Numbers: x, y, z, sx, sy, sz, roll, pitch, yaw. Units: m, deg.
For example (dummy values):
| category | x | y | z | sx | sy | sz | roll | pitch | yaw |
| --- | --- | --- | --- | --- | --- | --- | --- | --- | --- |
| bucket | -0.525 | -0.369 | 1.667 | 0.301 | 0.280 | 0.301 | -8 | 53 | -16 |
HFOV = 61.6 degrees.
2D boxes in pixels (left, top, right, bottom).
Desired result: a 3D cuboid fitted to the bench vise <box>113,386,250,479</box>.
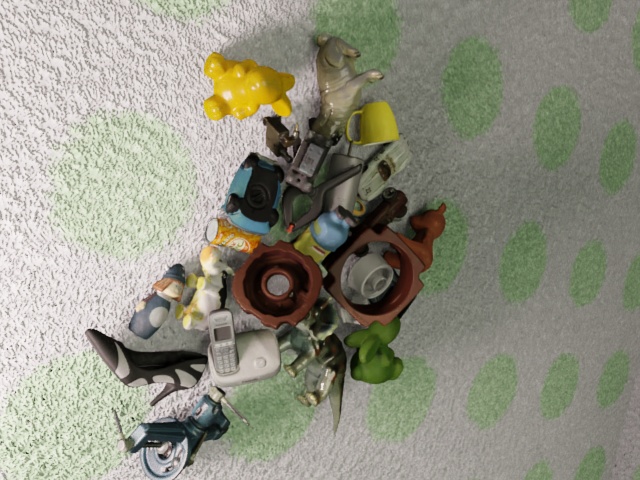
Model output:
| category | x | y | z | sx | sy | sz | roll | pitch | yaw |
| --- | --- | --- | --- | --- | --- | --- | --- | --- | --- |
| bench vise | -0.283 | 0.377 | 1.040 | 0.223 | 0.129 | 0.240 | -45 | 148 | 5 |

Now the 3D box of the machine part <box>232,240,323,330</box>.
| category | x | y | z | sx | sy | sz | roll | pitch | yaw |
| --- | --- | --- | --- | --- | --- | --- | --- | --- | --- |
| machine part | -0.083 | 0.091 | 1.075 | 0.179 | 0.056 | 0.179 | 0 | 73 | -1 |

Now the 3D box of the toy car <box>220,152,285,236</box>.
| category | x | y | z | sx | sy | sz | roll | pitch | yaw |
| --- | --- | --- | --- | --- | --- | --- | --- | --- | --- |
| toy car | -0.140 | -0.087 | 1.066 | 0.109 | 0.103 | 0.161 | 19 | 73 | -31 |

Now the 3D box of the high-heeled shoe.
| category | x | y | z | sx | sy | sz | roll | pitch | yaw |
| --- | --- | --- | --- | --- | --- | --- | --- | --- | --- |
| high-heeled shoe | -0.318 | 0.213 | 1.020 | 0.145 | 0.086 | 0.248 | -44 | 129 | -21 |

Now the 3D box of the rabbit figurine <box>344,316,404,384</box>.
| category | x | y | z | sx | sy | sz | roll | pitch | yaw |
| --- | --- | --- | --- | --- | --- | --- | --- | --- | --- |
| rabbit figurine | 0.131 | 0.253 | 1.314 | 0.159 | 0.121 | 0.170 | 1 | 114 | -40 |

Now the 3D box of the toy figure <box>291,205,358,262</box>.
| category | x | y | z | sx | sy | sz | roll | pitch | yaw |
| --- | --- | --- | --- | --- | --- | --- | --- | --- | --- |
| toy figure | 0.001 | -0.001 | 1.159 | 0.082 | 0.089 | 0.180 | 44 | 112 | -5 |

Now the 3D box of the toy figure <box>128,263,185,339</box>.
| category | x | y | z | sx | sy | sz | roll | pitch | yaw |
| --- | --- | --- | --- | --- | --- | --- | --- | --- | --- |
| toy figure | -0.302 | 0.114 | 1.025 | 0.154 | 0.058 | 0.064 | -57 | 165 | -13 |

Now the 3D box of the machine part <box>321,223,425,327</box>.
| category | x | y | z | sx | sy | sz | roll | pitch | yaw |
| --- | --- | --- | --- | --- | --- | --- | --- | --- | --- |
| machine part | 0.118 | 0.077 | 1.220 | 0.201 | 0.087 | 0.201 | -46 | 108 | -2 |

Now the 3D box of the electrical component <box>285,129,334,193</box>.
| category | x | y | z | sx | sy | sz | roll | pitch | yaw |
| --- | --- | --- | --- | --- | --- | --- | --- | --- | --- |
| electrical component | -0.024 | -0.155 | 1.075 | 0.058 | 0.134 | 0.115 | 23 | 92 | -5 |

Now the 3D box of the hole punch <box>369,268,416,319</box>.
| category | x | y | z | sx | sy | sz | roll | pitch | yaw |
| --- | --- | --- | --- | --- | --- | --- | --- | --- | --- |
| hole punch | 0.191 | 0.147 | 1.389 | 0.142 | 0.092 | 0.115 | -53 | 156 | -18 |

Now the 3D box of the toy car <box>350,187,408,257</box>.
| category | x | y | z | sx | sy | sz | roll | pitch | yaw |
| --- | --- | --- | --- | --- | --- | --- | --- | --- | --- |
| toy car | 0.135 | -0.038 | 1.286 | 0.202 | 0.053 | 0.089 | -46 | 144 | -6 |

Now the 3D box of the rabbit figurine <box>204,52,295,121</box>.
| category | x | y | z | sx | sy | sz | roll | pitch | yaw |
| --- | --- | --- | --- | --- | --- | --- | --- | --- | --- |
| rabbit figurine | -0.121 | -0.274 | 0.995 | 0.162 | 0.173 | 0.121 | 6 | 93 | -33 |

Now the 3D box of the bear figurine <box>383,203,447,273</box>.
| category | x | y | z | sx | sy | sz | roll | pitch | yaw |
| --- | --- | --- | --- | --- | --- | --- | --- | --- | --- |
| bear figurine | 0.250 | -0.014 | 1.381 | 0.132 | 0.120 | 0.196 | 20 | 55 | 2 |

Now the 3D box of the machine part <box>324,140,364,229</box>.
| category | x | y | z | sx | sy | sz | roll | pitch | yaw |
| --- | --- | --- | --- | --- | --- | --- | --- | --- | --- |
| machine part | 0.047 | -0.106 | 1.217 | 0.079 | 0.079 | 0.243 | 11 | 94 | -38 |

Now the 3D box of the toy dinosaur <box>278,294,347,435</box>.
| category | x | y | z | sx | sy | sz | roll | pitch | yaw |
| --- | --- | --- | --- | --- | --- | --- | --- | --- | --- |
| toy dinosaur | 0.000 | 0.270 | 1.252 | 0.192 | 0.131 | 0.404 | -43 | 128 | -20 |

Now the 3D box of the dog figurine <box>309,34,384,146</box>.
| category | x | y | z | sx | sy | sz | roll | pitch | yaw |
| --- | --- | --- | --- | --- | --- | --- | --- | --- | --- |
| dog figurine | 0.017 | -0.315 | 1.145 | 0.172 | 0.121 | 0.190 | 40 | 94 | -2 |

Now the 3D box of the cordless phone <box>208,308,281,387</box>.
| category | x | y | z | sx | sy | sz | roll | pitch | yaw |
| --- | --- | --- | --- | --- | --- | --- | --- | --- | --- |
| cordless phone | -0.156 | 0.201 | 1.085 | 0.147 | 0.089 | 0.184 | -9 | 124 | -13 |

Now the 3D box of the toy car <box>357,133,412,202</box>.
| category | x | y | z | sx | sy | sz | roll | pitch | yaw |
| --- | --- | --- | --- | --- | --- | --- | --- | --- | --- |
| toy car | 0.153 | -0.176 | 1.293 | 0.202 | 0.056 | 0.073 | -46 | 123 | -19 |

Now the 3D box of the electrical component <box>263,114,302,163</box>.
| category | x | y | z | sx | sy | sz | roll | pitch | yaw |
| --- | --- | --- | --- | --- | --- | --- | --- | --- | --- |
| electrical component | -0.078 | -0.214 | 1.093 | 0.045 | 0.102 | 0.078 | -23 | 137 | -26 |

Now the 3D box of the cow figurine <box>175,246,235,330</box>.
| category | x | y | z | sx | sy | sz | roll | pitch | yaw |
| --- | --- | --- | --- | --- | --- | --- | --- | --- | --- |
| cow figurine | -0.216 | 0.098 | 1.075 | 0.098 | 0.068 | 0.167 | 20 | 92 | -44 |
